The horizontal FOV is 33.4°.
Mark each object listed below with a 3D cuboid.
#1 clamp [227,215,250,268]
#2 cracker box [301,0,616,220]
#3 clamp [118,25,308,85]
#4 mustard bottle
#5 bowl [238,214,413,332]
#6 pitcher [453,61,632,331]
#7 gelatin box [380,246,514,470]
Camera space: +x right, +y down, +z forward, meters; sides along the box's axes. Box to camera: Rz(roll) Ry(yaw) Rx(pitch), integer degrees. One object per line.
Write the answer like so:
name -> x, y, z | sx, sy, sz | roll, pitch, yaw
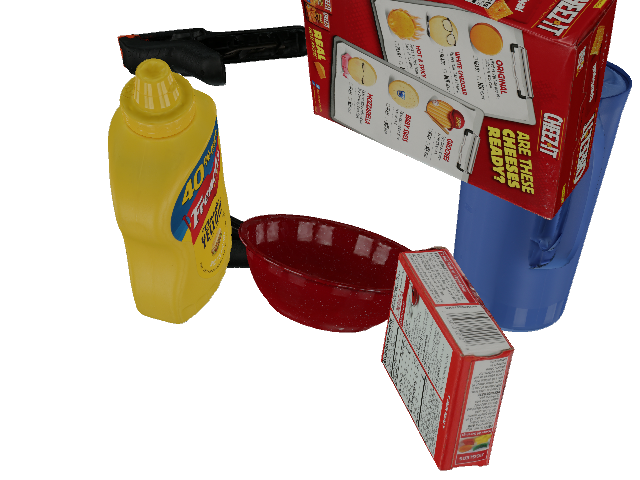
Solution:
clamp -> -0.061, 0.012, 1.086 | 0.210, 0.036, 0.164 | 17, 19, -7
cracker box -> 0.091, -0.129, 0.760 | 0.214, 0.072, 0.164 | 26, -32, 24
clamp -> -0.092, -0.155, 0.868 | 0.120, 0.039, 0.172 | -17, 24, -41
mustard bottle -> -0.090, -0.036, 0.643 | 0.058, 0.096, 0.192 | 16, -33, 10
bowl -> 0.007, 0.032, 0.874 | 0.162, 0.055, 0.162 | 12, 17, -4
pitcher -> 0.186, -0.039, 0.940 | 0.145, 0.243, 0.149 | 21, 32, 27
gelatin box -> 0.061, 0.057, 0.532 | 0.030, 0.073, 0.089 | -5, 34, -16
